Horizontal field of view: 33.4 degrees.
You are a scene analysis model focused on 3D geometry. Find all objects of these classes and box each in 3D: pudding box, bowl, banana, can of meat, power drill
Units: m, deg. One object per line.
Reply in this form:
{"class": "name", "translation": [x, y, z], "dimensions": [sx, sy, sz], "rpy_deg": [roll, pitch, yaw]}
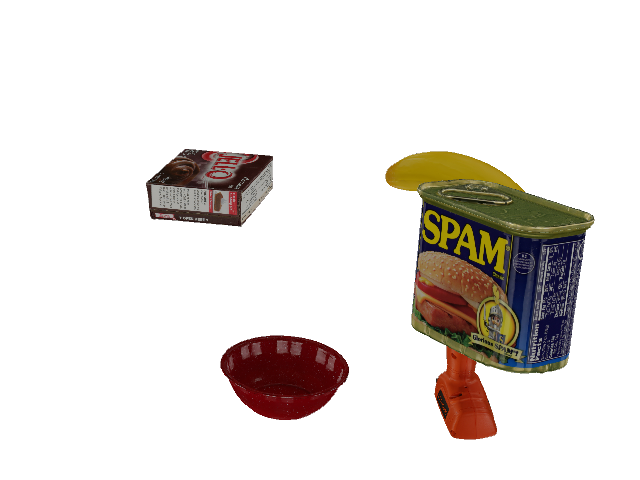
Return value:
{"class": "pudding box", "translation": [-0.100, -0.051, 0.986], "dimensions": [0.090, 0.039, 0.113], "rpy_deg": [4, 24, 11]}
{"class": "bowl", "translation": [-0.046, 0.179, 1.345], "dimensions": [0.162, 0.055, 0.162], "rpy_deg": [3, 22, -2]}
{"class": "banana", "translation": [0.127, -0.035, 0.906], "dimensions": [0.037, 0.070, 0.198], "rpy_deg": [6, 26, -44]}
{"class": "can of meat", "translation": [0.096, 0.018, 0.592], "dimensions": [0.057, 0.084, 0.102], "rpy_deg": [-7, 20, -33]}
{"class": "power drill", "translation": [0.162, 0.116, 1.144], "dimensions": [0.057, 0.188, 0.184], "rpy_deg": [-1, 24, -3]}
